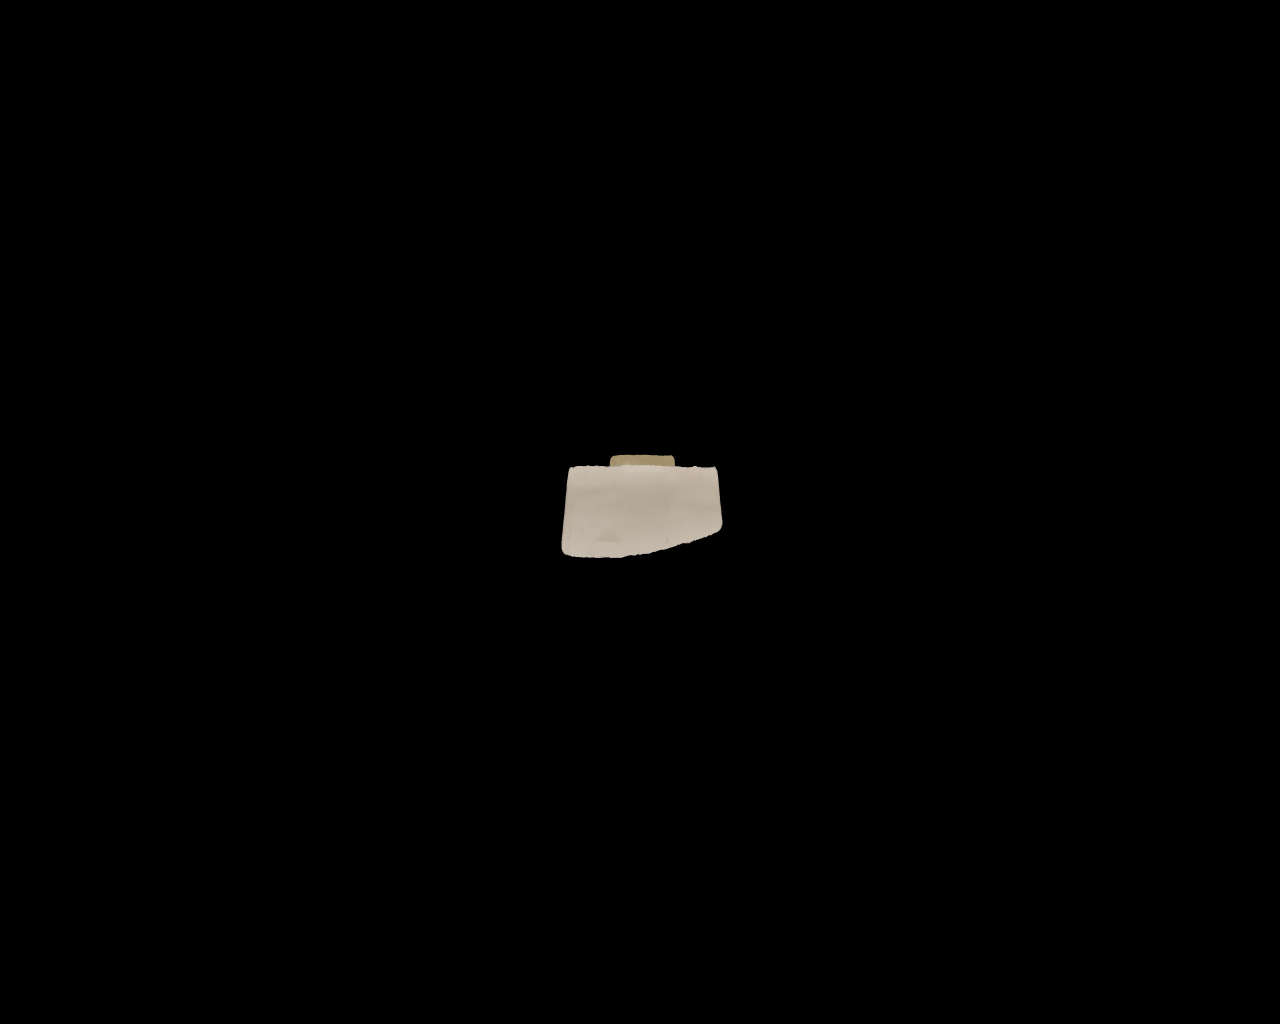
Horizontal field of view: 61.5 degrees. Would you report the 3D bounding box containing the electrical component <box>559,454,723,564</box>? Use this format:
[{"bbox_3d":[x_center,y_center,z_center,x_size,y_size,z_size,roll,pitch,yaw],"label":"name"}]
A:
[{"bbox_3d":[0.001,-0.003,0.650,0.099,0.064,0.099,0,0,0],"label":"electrical component"}]
